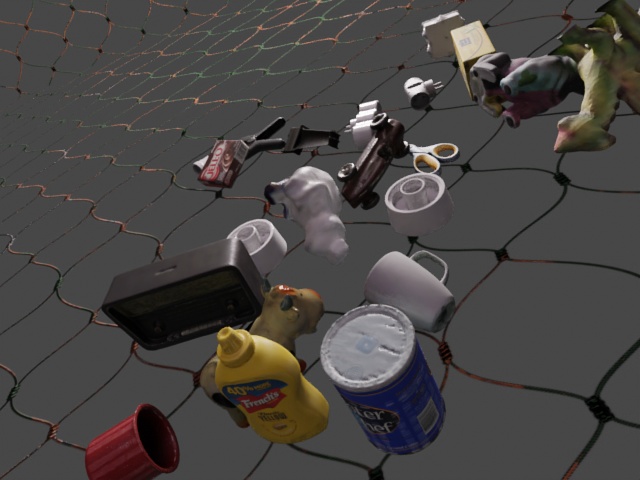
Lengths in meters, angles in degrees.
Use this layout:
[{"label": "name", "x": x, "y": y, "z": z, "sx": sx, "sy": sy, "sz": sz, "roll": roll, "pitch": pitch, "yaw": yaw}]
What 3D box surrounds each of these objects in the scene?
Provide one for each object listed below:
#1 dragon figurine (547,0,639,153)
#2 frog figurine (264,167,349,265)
[{"label": "dragon figurine", "x": 0.512, "y": -0.271, "z": 0.807, "sx": 0.412, "sy": 0.245, "sz": 0.120, "roll": -33, "pitch": -13, "yaw": -8}, {"label": "frog figurine", "x": 0.003, "y": -0.043, "z": 0.850, "sx": 0.124, "sy": 0.134, "sz": 0.161, "roll": -37, "pitch": 53, "yaw": -19}]
